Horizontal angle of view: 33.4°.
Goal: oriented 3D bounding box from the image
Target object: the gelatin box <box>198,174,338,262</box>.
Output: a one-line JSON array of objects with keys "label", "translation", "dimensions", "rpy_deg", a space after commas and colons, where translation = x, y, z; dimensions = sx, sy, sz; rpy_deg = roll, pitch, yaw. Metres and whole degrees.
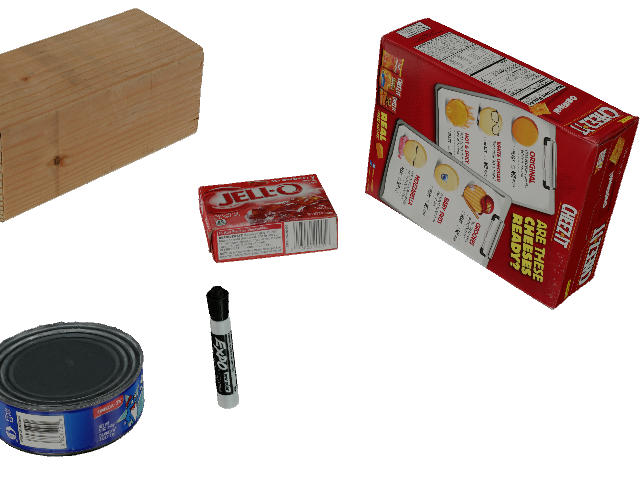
[{"label": "gelatin box", "translation": [-0.038, -0.017, 0.749], "dimensions": [0.089, 0.030, 0.073], "rpy_deg": [-6, 27, -10]}]

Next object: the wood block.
[{"label": "wood block", "translation": [-0.202, -0.109, 0.878], "dimensions": [0.090, 0.091, 0.205], "rpy_deg": [34, 44, 26]}]

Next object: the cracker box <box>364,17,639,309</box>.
[{"label": "cracker box", "translation": [0.141, -0.069, 0.889], "dimensions": [0.214, 0.164, 0.072], "rpy_deg": [33, 47, 31]}]

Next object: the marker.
[{"label": "marker", "translation": [-0.084, 0.092, 0.914], "dimensions": [0.020, 0.121, 0.020], "rpy_deg": [-2, 31, 1]}]

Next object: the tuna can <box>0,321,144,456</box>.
[{"label": "tuna can", "translation": [-0.140, 0.081, 0.587], "dimensions": [0.086, 0.034, 0.086], "rpy_deg": [1, 26, -1]}]
